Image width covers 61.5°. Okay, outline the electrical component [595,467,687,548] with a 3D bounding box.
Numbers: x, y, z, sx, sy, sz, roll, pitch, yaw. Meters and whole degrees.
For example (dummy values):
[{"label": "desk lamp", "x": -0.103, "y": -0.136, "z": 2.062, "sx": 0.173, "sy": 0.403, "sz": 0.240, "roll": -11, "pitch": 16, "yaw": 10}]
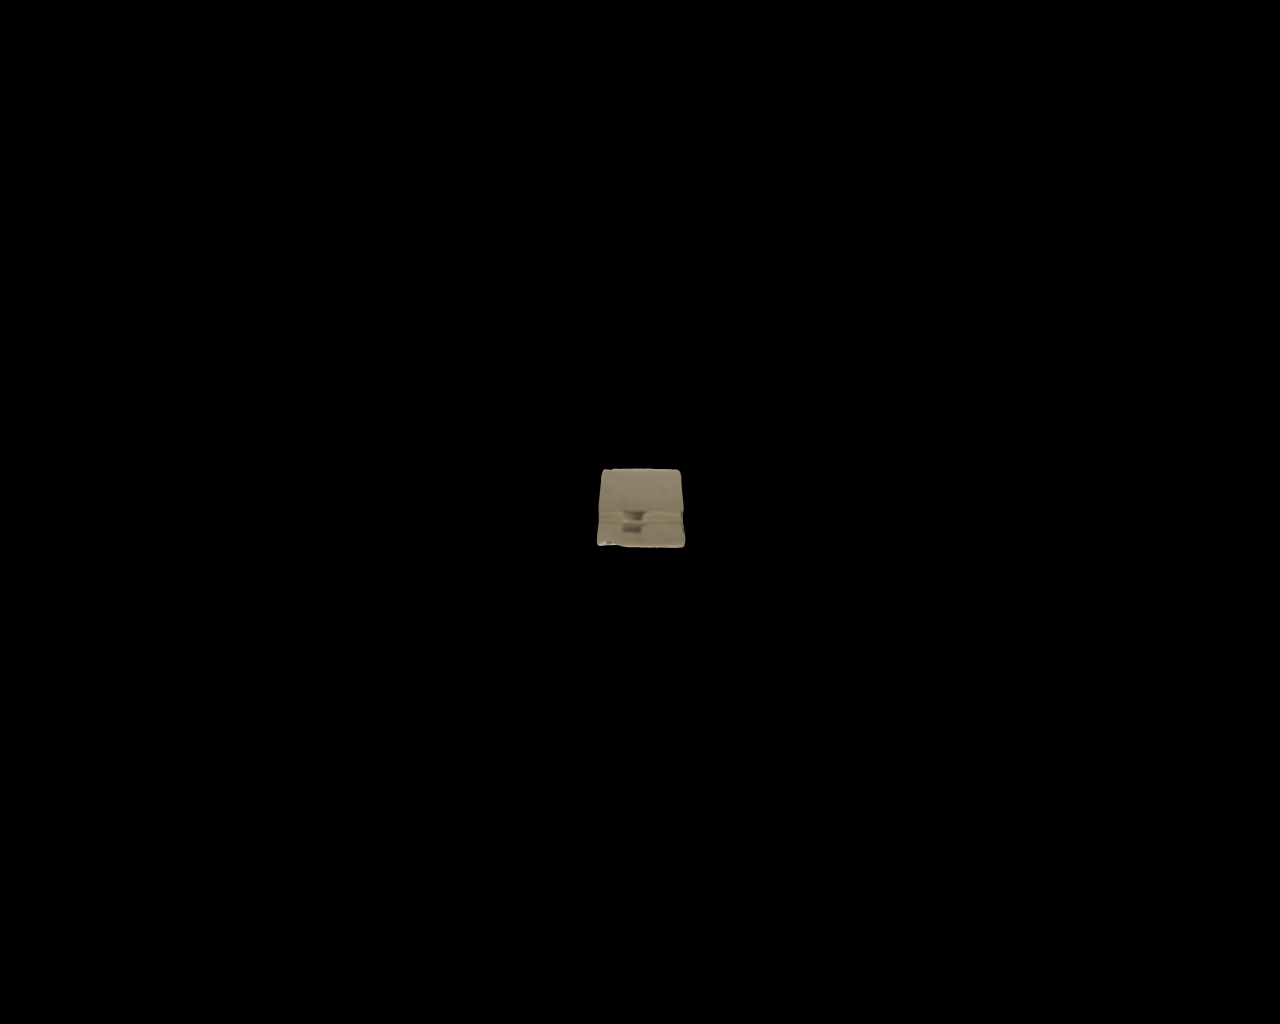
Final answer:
[{"label": "electrical component", "x": 0.001, "y": -0.003, "z": 0.650, "sx": 0.055, "sy": 0.047, "sz": 0.055, "roll": 0, "pitch": 0, "yaw": 0}]
